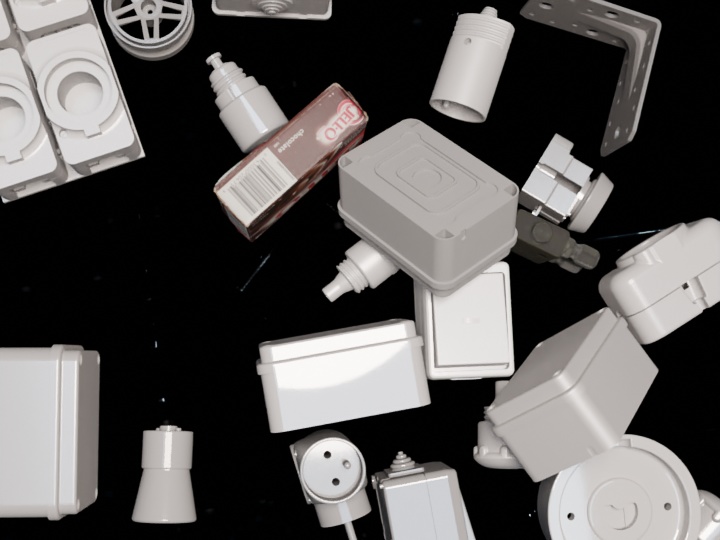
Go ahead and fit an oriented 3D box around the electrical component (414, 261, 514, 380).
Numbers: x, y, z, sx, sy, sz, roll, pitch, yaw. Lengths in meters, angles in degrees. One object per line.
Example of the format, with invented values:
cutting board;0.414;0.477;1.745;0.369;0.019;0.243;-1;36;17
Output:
electrical component;0.074;0.030;0.766;0.062;0.061;0.096;-2;86;-5

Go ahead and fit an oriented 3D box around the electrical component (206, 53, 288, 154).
electrical component;-0.084;-0.121;0.774;0.040;0.040;0.078;-33;89;-7

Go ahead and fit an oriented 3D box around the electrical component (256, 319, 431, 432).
electrical component;-0.013;0.071;0.746;0.113;0.078;0.057;-10;90;-6

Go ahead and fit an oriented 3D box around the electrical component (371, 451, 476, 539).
electrical component;0.046;0.173;0.752;0.061;0.062;0.096;-10;86;-6

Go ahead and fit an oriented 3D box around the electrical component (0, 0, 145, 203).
electrical component;-0.234;-0.155;0.752;0.105;0.060;0.186;-20;88;-7

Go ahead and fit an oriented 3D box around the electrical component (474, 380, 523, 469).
electrical component;0.106;0.111;0.772;0.048;0.048;0.062;3;79;-5

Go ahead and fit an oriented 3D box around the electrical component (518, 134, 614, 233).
electrical component;0.151;-0.059;0.789;0.055;0.048;0.066;31;83;5

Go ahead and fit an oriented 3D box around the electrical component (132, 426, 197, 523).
electrical component;-0.135;0.141;0.748;0.044;0.044;0.065;2;80;-5

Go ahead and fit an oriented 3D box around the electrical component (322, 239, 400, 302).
electrical component;0.000;0.000;0.775;0.061;0.035;0.035;-38;90;-5

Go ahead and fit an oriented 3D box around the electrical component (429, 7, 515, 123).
electrical component;0.084;-0.154;0.791;0.043;0.043;0.081;19;84;-4

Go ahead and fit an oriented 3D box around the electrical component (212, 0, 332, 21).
electrical component;-0.063;-0.233;0.781;0.100;0.048;0.099;1;85;-5

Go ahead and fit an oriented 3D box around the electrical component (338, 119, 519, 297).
electrical component;0.046;-0.043;0.739;0.078;0.057;0.113;-33;53;-26

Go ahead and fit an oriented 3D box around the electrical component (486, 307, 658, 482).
electrical component;0.146;0.083;0.737;0.057;0.078;0.113;53;38;-2

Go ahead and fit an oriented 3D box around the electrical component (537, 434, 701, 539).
electrical component;0.179;0.169;0.765;0.108;0.060;0.108;0;85;-5

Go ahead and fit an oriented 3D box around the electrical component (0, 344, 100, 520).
electrical component;-0.212;0.107;0.725;0.057;0.078;0.113;0;85;-2

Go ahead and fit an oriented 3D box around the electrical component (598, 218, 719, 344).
electrical component;0.227;0.005;0.786;0.095;0.054;0.059;-31;89;-7

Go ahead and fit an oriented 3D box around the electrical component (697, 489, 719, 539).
electrical component;0.245;0.194;0.778;0.048;0.048;0.062;42;89;-1

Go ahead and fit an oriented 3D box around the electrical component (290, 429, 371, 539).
electrical component;-0.016;0.151;0.740;0.044;0.077;0.079;-17;87;-6
